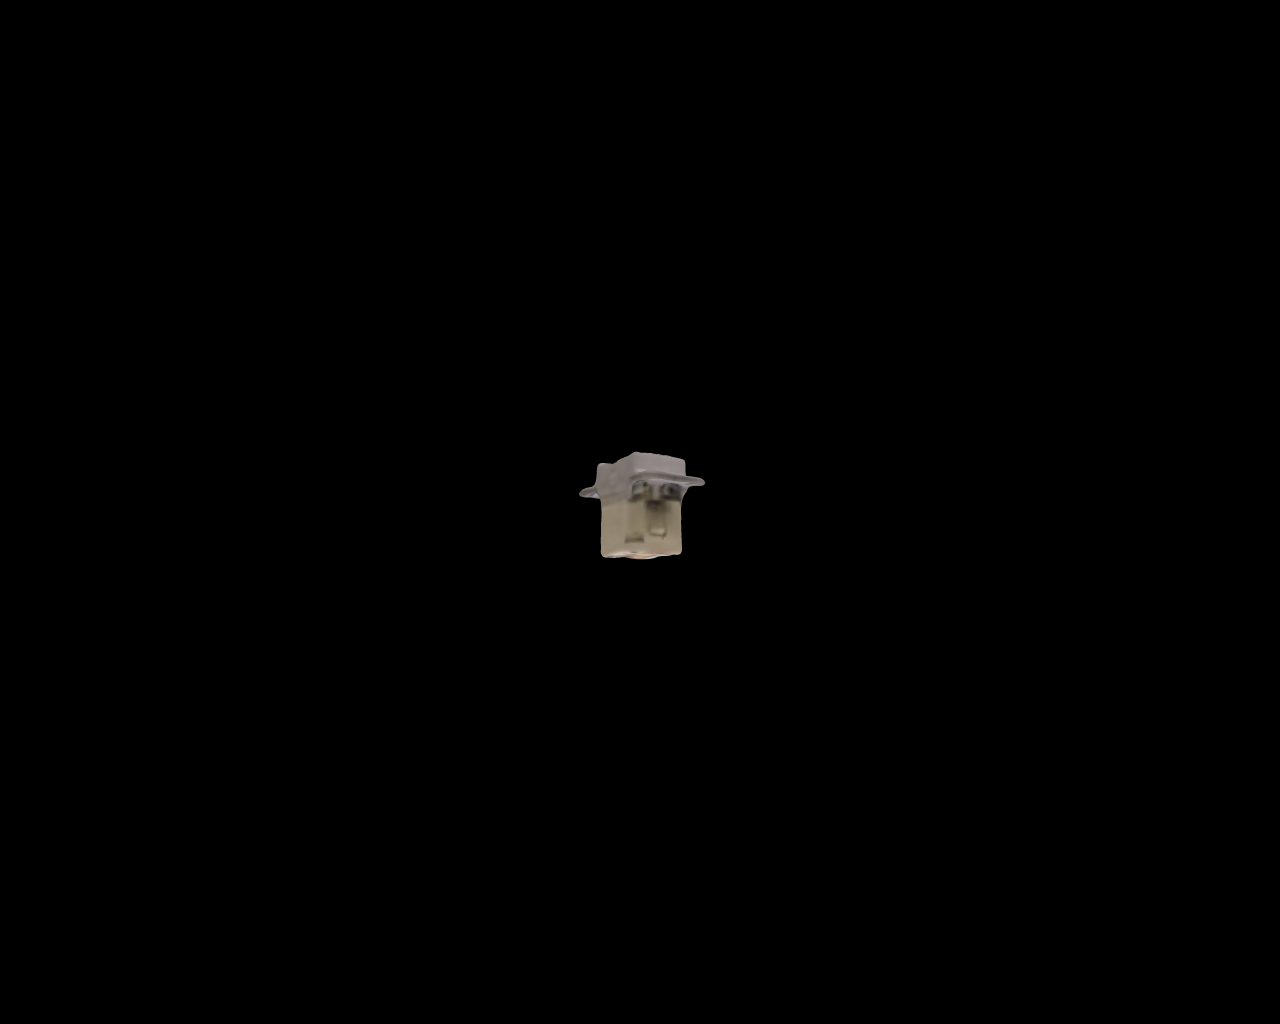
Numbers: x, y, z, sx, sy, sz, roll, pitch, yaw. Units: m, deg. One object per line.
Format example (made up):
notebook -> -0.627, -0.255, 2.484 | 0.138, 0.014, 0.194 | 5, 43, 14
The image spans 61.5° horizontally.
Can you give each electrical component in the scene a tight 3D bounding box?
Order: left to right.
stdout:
electrical component -> 0.001, -0.003, 0.650 | 0.042, 0.063, 0.081 | 6, -11, -31
